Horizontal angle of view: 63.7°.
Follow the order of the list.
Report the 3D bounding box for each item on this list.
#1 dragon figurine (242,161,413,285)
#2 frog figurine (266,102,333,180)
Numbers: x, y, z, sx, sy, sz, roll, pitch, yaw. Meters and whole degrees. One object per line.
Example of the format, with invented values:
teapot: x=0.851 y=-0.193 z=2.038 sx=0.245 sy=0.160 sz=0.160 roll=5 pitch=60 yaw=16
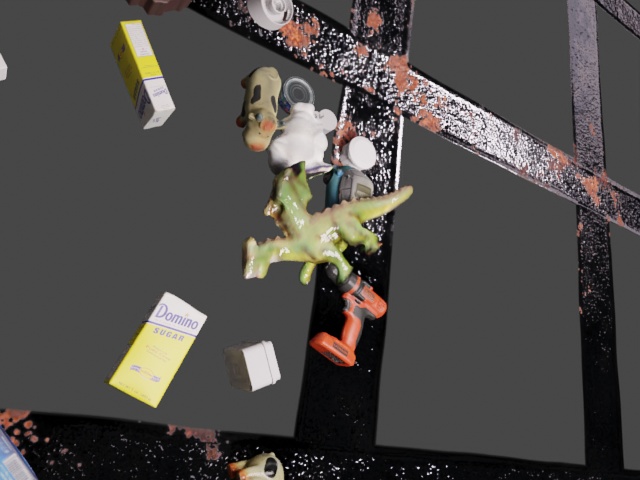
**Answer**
dragon figurine: x=0.003 y=-0.053 z=1.055 sx=0.415 sy=0.239 sz=0.122 roll=-46 pitch=26 yaw=-18
frog figurine: x=-0.051 y=-0.210 z=1.113 sx=0.138 sy=0.160 sz=0.121 roll=-12 pitch=-7 yaw=-10
